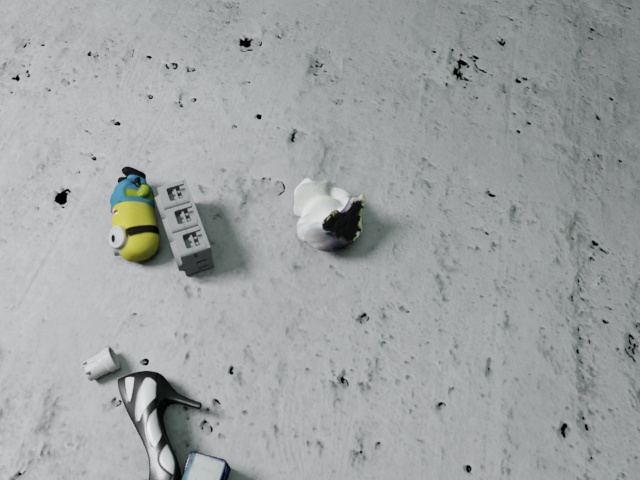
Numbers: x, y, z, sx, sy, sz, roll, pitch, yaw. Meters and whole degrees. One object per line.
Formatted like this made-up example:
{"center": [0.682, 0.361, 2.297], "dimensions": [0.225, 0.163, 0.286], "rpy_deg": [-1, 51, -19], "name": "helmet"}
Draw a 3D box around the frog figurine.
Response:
{"center": [0.003, -0.050, 1.000], "dimensions": [0.161, 0.120, 0.139], "rpy_deg": [22, 65, 46], "name": "frog figurine"}
